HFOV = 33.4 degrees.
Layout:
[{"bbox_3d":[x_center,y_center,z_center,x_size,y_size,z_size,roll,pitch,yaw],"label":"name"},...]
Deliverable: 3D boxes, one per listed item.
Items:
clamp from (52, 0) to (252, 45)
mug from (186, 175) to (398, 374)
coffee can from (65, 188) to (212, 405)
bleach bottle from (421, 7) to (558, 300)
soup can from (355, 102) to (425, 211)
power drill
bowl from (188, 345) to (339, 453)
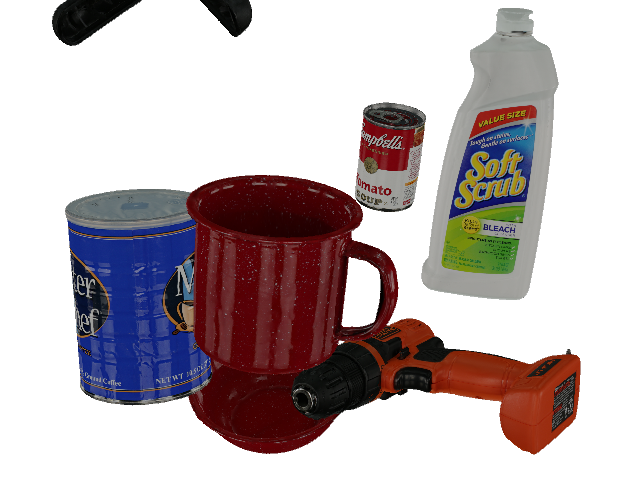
[{"bbox_3d":[-0.085,-0.175,0.676,0.120,0.171,0.039,9,-42,11],"label":"clamp"},{"bbox_3d":[-0.015,0.021,0.571,0.117,0.081,0.093,11,24,14],"label":"mug"},{"bbox_3d":[-0.136,0.040,0.809,0.103,0.140,0.103,-1,15,0],"label":"coffee can"},{"bbox_3d":[0.149,-0.076,0.936,0.103,0.251,0.068,7,21,12],"label":"bleach bottle"},{"bbox_3d":[0.075,-0.091,1.165,0.068,0.102,0.068,4,29,-3],"label":"soup can"},{"bbox_3d":[0.093,0.111,0.828,0.188,0.057,0.184,11,17,32],"label":"power drill"},{"bbox_3d":[-0.046,0.154,1.040,0.162,0.055,0.162,-3,37,2],"label":"bowl"}]
